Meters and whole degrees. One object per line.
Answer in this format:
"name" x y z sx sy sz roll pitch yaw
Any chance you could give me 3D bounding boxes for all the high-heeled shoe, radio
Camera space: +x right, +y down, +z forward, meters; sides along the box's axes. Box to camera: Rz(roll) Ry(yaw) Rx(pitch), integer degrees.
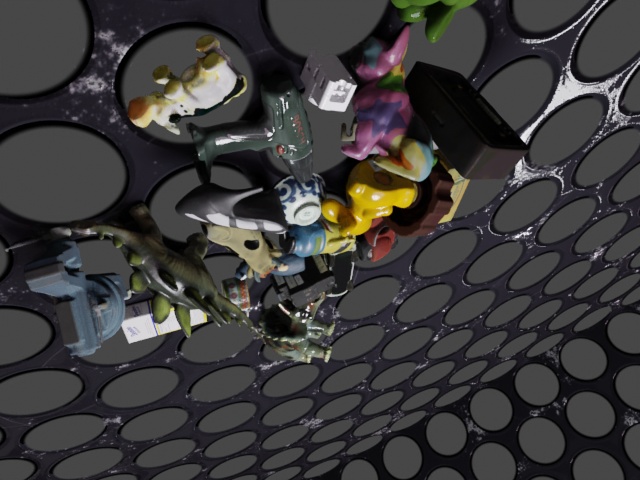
"high-heeled shoe" -0.142 -0.042 0.934 0.145 0.086 0.248 -16 163 5
"radio" 0.245 -0.205 0.926 0.131 0.230 0.073 -2 142 -36

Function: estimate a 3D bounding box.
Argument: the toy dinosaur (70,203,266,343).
"toy dinosaur" -0.253 0.078 0.993 0.105 0.199 0.470 -35 143 16

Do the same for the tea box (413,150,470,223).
"tea box" 0.257 -0.124 1.150 0.068 0.098 0.169 -12 144 -20

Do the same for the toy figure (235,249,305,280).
"toy figure" -0.109 0.053 1.164 0.155 0.058 0.064 -7 168 0

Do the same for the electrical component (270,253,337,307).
"electrical component" -0.043 0.080 1.203 0.134 0.115 0.058 -23 140 -3

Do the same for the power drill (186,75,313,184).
"power drill" -0.108 -0.152 0.895 0.207 0.086 0.231 -14 144 -10

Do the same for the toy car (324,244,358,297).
"toy car" 0.045 0.070 1.298 0.073 0.056 0.201 -11 141 -13

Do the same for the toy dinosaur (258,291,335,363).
"toy dinosaur" -0.080 0.238 1.370 0.192 0.131 0.404 23 153 -11

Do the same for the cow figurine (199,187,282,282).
"cow figurine" -0.144 -0.003 1.021 0.085 0.127 0.194 -33 142 14

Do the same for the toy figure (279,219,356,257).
"toy figure" -0.004 -0.006 1.148 0.180 0.082 0.089 -12 162 -33

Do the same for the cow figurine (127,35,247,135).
"cow figurine" -0.192 -0.209 0.781 0.167 0.068 0.098 -32 151 8

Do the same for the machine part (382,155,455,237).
"machine part" 0.190 -0.094 1.086 0.056 0.179 0.179 3 135 -38

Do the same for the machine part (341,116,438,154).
"machine part" 0.147 -0.200 0.998 0.243 0.079 0.079 -9 141 -26

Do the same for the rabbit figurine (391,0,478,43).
"rabbit figurine" 0.188 -0.371 0.779 0.170 0.121 0.159 -10 142 -47

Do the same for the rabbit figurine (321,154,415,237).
"rabbit figurine" 0.086 -0.064 1.066 0.162 0.122 0.173 -33 163 -35

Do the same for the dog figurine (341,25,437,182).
"dog figurine" 0.122 -0.221 0.863 0.108 0.192 0.219 -43 153 -76

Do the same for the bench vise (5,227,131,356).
"bench vise" -0.411 0.085 0.953 0.129 0.223 0.240 -27 175 8

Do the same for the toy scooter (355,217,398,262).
"toy scooter" 0.148 -0.028 1.225 0.135 0.075 0.183 -18 139 -14
